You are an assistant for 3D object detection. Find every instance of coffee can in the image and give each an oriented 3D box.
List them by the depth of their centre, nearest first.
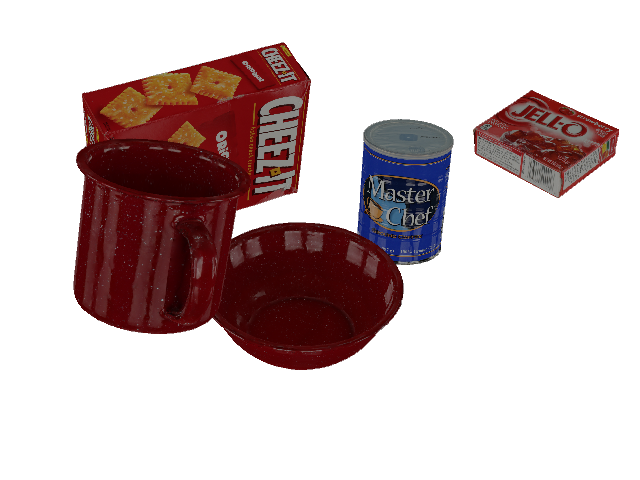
[{"bbox_3d":[0.096,-0.057,1.241,0.103,0.140,0.103,2,28,-1],"label":"coffee can"}]

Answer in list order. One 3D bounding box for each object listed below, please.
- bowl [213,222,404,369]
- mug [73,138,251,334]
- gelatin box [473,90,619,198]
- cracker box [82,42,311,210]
[{"bbox_3d":[-0.015,0.053,0.857,0.162,0.055,0.162,1,37,-1],"label":"bowl"},{"bbox_3d":[-0.084,0.003,0.570,0.093,0.081,0.117,-3,25,-32],"label":"mug"},{"bbox_3d":[0.178,-0.079,0.848,0.073,0.030,0.089,-34,49,-28],"label":"gelatin box"},{"bbox_3d":[-0.122,-0.093,1.068,0.213,0.072,0.164,-17,-36,-21],"label":"cracker box"}]
